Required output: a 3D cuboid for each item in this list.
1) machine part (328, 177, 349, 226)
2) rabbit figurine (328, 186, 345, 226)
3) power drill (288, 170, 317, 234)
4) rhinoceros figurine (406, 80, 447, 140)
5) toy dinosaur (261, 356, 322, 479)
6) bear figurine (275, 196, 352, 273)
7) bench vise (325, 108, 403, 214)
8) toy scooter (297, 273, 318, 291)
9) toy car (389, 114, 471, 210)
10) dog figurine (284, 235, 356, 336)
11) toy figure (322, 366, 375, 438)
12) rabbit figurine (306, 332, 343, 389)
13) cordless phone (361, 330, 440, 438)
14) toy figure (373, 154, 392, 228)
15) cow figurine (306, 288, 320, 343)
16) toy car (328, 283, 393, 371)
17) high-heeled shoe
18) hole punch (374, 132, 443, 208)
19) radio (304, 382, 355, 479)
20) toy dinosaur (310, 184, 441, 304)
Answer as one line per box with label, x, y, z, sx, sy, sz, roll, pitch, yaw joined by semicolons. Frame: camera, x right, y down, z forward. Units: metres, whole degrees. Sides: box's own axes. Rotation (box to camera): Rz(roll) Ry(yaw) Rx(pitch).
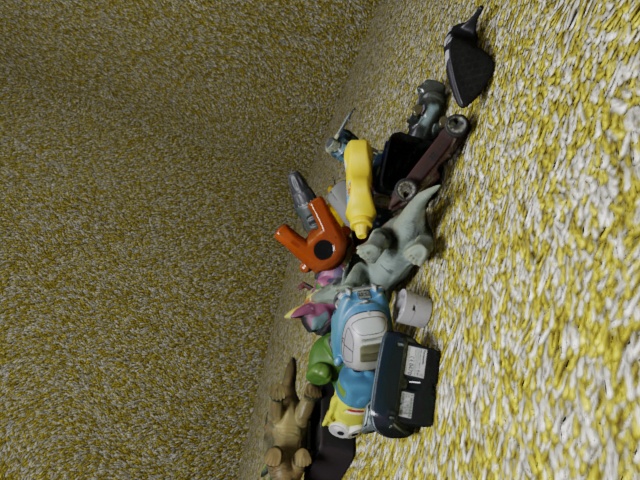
machine part;0.089;-0.058;1.246;0.243;0.079;0.079;54;138;34
rabbit figurine;0.091;-0.078;1.403;0.173;0.162;0.121;-55;-21;-48
power drill;-0.026;-0.082;1.444;0.232;0.086;0.207;65;174;-7
rhinoceros figurine;0.214;-0.234;1.096;0.112;0.073;0.190;39;-114;-87
toy dinosaur;-0.071;0.384;1.114;0.472;0.105;0.198;-79;5;-55
bear figurine;0.000;0.000;1.044;0.120;0.132;0.196;-40;0;3
bench vise;0.121;-0.153;1.199;0.129;0.223;0.241;-43;46;12
toy scooter;0.015;0.111;1.489;0.075;0.135;0.183;169;119;-83
toy car;0.188;-0.128;0.919;0.202;0.053;0.089;-53;-3;-3
dog figurine;0.012;0.101;1.192;0.191;0.219;0.108;63;162;-1
toy figure;0.064;0.285;0.990;0.089;0.082;0.180;-50;-25;-63
rabbit figurine;0.070;0.212;1.083;0.170;0.121;0.159;-41;24;36
cordless phone;0.105;0.228;0.821;0.184;0.089;0.146;113;171;-64
toy figure;0.125;-0.098;1.081;0.057;0.064;0.154;42;-128;-54
cow figurine;0.021;0.199;1.268;0.085;0.127;0.195;117;136;-59
toy car;0.075;0.155;0.871;0.103;0.109;0.161;-113;21;-57
high-heeled shoe;0.248;-0.306;0.969;0.145;0.086;0.249;117;172;-66
hole punch;0.167;-0.133;1.013;0.092;0.116;0.142;159;124;-81
radio;0.017;0.382;1.121;0.230;0.073;0.131;-86;15;-59
toy dinosaur;0.128;0.027;0.970;0.404;0.131;0.192;-53;2;36
